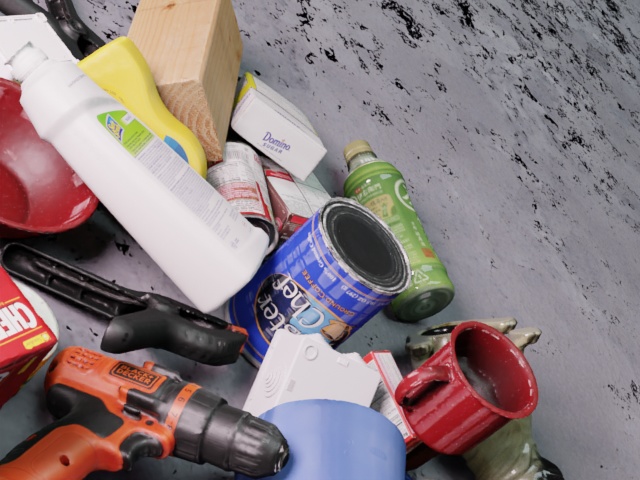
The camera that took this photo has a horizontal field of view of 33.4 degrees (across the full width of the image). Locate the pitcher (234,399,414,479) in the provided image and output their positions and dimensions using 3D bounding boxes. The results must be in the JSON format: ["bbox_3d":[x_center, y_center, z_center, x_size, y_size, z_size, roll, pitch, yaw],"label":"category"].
[{"bbox_3d":[0.009,0.245,0.741,0.243,0.149,0.145,-90,166,-44],"label":"pitcher"}]

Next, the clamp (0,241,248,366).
[{"bbox_3d":[-0.127,0.065,0.822,0.209,0.036,0.165,24,4,-41],"label":"clamp"}]

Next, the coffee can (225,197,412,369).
[{"bbox_3d":[-0.003,0.045,0.941,0.102,0.140,0.103,30,35,-24],"label":"coffee can"}]

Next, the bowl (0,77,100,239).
[{"bbox_3d":[-0.255,-0.055,0.839,0.162,0.055,0.162,31,34,-24],"label":"bowl"}]

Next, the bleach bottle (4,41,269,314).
[{"bbox_3d":[-0.150,-0.058,0.859,0.250,0.068,0.102,47,18,-11],"label":"bleach bottle"}]

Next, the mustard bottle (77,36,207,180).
[{"bbox_3d":[-0.155,-0.073,0.931,0.191,0.096,0.058,57,13,-16],"label":"mustard bottle"}]

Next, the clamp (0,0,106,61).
[{"bbox_3d":[-0.253,-0.198,1.021,0.171,0.039,0.120,52,33,10],"label":"clamp"}]

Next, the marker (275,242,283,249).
[{"bbox_3d":[-0.007,0.001,1.103,0.120,0.020,0.020,2,52,-49],"label":"marker"}]

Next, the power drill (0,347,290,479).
[{"bbox_3d":[-0.132,0.149,0.690,0.184,0.057,0.187,16,28,16],"label":"power drill"}]

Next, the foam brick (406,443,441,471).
[{"bbox_3d":[0.087,0.170,0.965,0.051,0.078,0.053,5,50,-49],"label":"foam brick"}]

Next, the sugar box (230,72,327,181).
[{"bbox_3d":[-0.049,-0.121,1.112,0.093,0.048,0.176,36,12,-14],"label":"sugar box"}]

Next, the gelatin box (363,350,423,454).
[{"bbox_3d":[0.049,0.154,0.942,0.030,0.073,0.089,6,49,-47],"label":"gelatin box"}]

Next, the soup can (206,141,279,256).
[{"bbox_3d":[-0.081,-0.036,1.011,0.068,0.069,0.102,20,39,-36],"label":"soup can"}]

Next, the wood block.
[{"bbox_3d":[-0.136,-0.167,1.044,0.206,0.091,0.090,-86,166,-50],"label":"wood block"}]

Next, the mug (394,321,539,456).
[{"bbox_3d":[0.113,0.127,0.892,0.117,0.082,0.093,8,49,-37],"label":"mug"}]

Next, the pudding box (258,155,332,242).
[{"bbox_3d":[-0.027,-0.036,1.079,0.089,0.039,0.114,15,29,-39],"label":"pudding box"}]

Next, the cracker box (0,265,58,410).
[{"bbox_3d":[-0.273,0.030,0.617,0.214,0.164,0.072,51,34,9],"label":"cracker box"}]
